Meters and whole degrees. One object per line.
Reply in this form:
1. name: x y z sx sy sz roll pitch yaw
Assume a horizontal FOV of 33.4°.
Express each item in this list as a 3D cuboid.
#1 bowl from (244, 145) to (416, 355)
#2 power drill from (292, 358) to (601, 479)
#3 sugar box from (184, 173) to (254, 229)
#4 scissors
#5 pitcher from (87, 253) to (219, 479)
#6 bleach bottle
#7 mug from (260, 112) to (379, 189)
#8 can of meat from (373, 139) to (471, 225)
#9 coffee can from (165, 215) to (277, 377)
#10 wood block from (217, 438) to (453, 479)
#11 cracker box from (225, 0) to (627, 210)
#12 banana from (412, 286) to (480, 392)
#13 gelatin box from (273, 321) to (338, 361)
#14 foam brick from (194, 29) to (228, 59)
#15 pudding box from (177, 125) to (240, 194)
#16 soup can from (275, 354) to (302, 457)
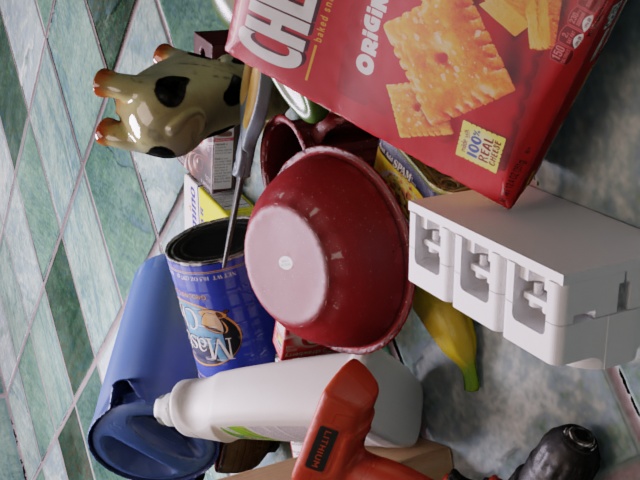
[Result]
1. bowl: -0.006 0.013 0.786 0.162 0.055 0.162 17 114 44
2. power drill: 0.082 0.161 0.738 0.188 0.057 0.185 30 124 15
3. sugar box: -0.097 -0.002 1.141 0.176 0.048 0.093 38 132 52
4. scissors: -0.065 -0.081 0.908 0.096 0.016 0.202 -99 21 -49
5. pitcher: -0.162 0.138 1.160 0.242 0.145 0.149 -88 23 -48
6. bleach bottle: -0.044 0.138 0.903 0.251 0.102 0.068 -8 61 34
7. mug: 0.010 -0.067 0.861 0.093 0.081 0.117 65 151 28
8. can of meat: 0.077 -0.034 0.768 0.102 0.057 0.084 55 146 40
9. coffee can: -0.081 0.061 1.017 0.103 0.102 0.140 30 137 57
10. wood block: -0.001 0.225 0.848 0.091 0.205 0.090 0 99 64
11. cracker box: 0.058 -0.138 0.633 0.214 0.072 0.164 30 136 10
12. banana: 0.067 0.030 0.832 0.198 0.037 0.070 55 144 40
13. gelatin box: 0.009 0.063 0.902 0.030 0.089 0.073 -117 29 -46
14. foam brick: -0.095 -0.167 1.069 0.053 0.051 0.078 42 135 52
15. pudding box: -0.120 -0.112 1.154 0.114 0.039 0.090 40 132 52
16. soup can: -0.001 0.149 0.977 0.069 0.068 0.102 -13 87 64
